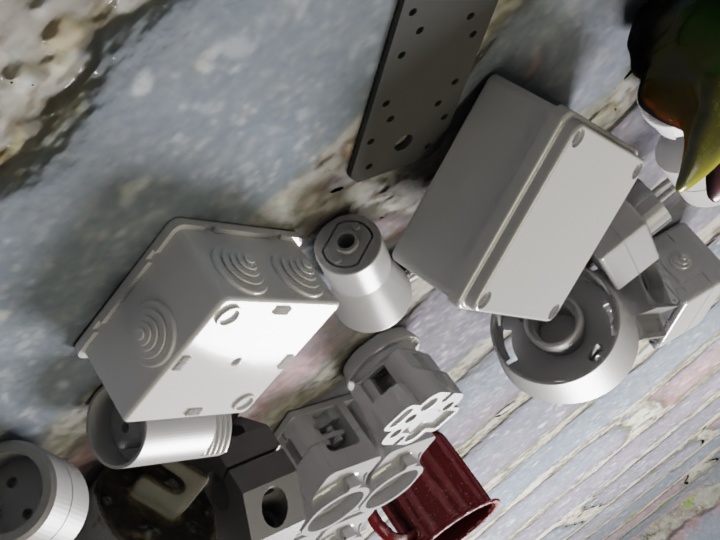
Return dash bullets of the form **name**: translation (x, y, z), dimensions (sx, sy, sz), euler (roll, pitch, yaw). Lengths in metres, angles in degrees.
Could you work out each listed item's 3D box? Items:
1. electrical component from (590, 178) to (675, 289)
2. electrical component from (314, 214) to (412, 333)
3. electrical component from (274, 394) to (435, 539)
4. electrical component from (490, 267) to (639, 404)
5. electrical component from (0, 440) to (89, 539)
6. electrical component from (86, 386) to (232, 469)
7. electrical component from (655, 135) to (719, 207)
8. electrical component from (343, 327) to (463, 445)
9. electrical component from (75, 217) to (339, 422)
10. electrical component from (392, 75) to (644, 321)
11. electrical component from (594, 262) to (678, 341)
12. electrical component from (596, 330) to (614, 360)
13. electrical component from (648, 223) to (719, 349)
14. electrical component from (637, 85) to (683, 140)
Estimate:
- **electrical component**: translation (0.183, -0.036, 0.723), dimensions (0.076, 0.047, 0.083), euler (-40, 155, 7)
- **electrical component**: translation (0.000, 0.000, 0.560), dimensions (0.044, 0.044, 0.065), euler (-34, 151, -5)
- **electrical component**: translation (-0.034, 0.170, 0.790), dimensions (0.105, 0.060, 0.186), euler (-11, 145, -43)
- **electrical component**: translation (0.142, 0.044, 0.755), dimensions (0.099, 0.099, 0.064), euler (-38, 149, 3)
- **electrical component**: translation (-0.198, 0.144, 0.543), dimensions (0.138, 0.052, 0.073), euler (-35, 155, -4)
- **electrical component**: translation (-0.099, 0.079, 0.566), dimensions (0.043, 0.043, 0.081), euler (-47, 153, 22)
- **electrical component**: translation (0.240, -0.109, 0.665), dimensions (0.138, 0.052, 0.074), euler (-43, 125, 8)
- **electrical component**: translation (0.026, 0.075, 0.704), dimensions (0.058, 0.057, 0.078), euler (-44, 154, 16)
- **electrical component**: translation (-0.069, 0.026, 0.506), dimensions (0.099, 0.048, 0.100), euler (-49, 152, 23)
- **electrical component**: translation (0.085, -0.033, 0.562), dimensions (0.109, 0.056, 0.108), euler (10, 112, -57)
- **electrical component**: translation (0.195, 0.017, 0.810), dimensions (0.064, 0.081, 0.042), euler (-25, 164, 34)
- **electrical component**: translation (0.197, 0.053, 0.899), dimensions (0.055, 0.047, 0.055), euler (-29, 154, -15)
- **electrical component**: translation (0.258, 0.008, 0.880), dimensions (0.061, 0.061, 0.096), euler (-28, 154, -18)
- **electrical component**: translation (0.185, -0.098, 0.629), dimensions (0.040, 0.040, 0.046), euler (-42, 161, 12)
